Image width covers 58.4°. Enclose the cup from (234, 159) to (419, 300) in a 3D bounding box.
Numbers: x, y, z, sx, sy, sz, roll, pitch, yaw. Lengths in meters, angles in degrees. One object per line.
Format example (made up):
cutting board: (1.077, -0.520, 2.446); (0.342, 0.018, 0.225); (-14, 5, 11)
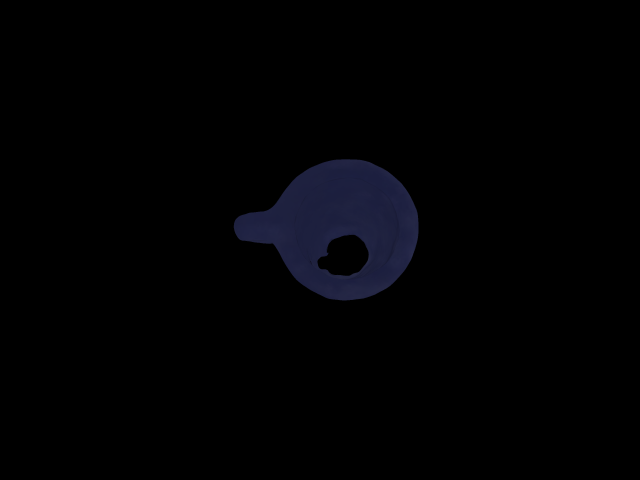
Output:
cup: (0.004, 0.001, 0.400); (0.117, 0.095, 0.092); (0, 77, 0)
